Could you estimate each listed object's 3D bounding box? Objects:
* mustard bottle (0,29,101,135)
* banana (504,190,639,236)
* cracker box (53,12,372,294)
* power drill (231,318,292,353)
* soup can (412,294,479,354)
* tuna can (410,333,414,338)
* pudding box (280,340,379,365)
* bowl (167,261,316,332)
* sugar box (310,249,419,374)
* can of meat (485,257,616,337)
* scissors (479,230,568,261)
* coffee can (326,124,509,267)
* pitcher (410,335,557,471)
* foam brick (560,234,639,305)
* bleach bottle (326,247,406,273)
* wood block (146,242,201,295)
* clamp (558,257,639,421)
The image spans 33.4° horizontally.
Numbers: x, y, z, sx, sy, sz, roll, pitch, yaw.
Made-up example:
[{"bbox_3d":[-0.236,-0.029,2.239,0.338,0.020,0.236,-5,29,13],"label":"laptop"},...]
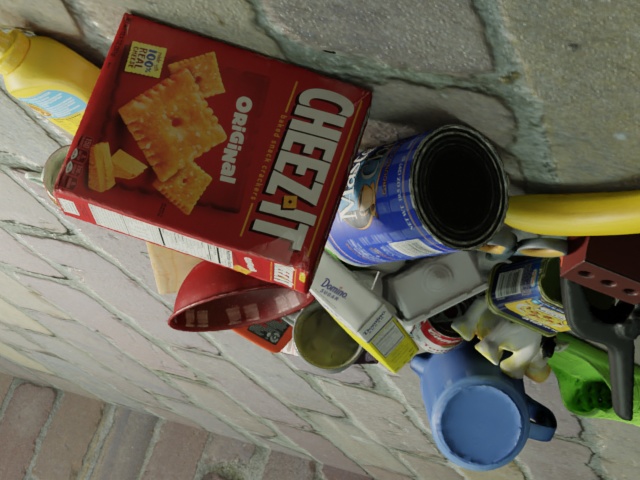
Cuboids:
[{"bbox_3d":[-0.228,-0.135,0.981,0.096,0.058,0.191,-1,154,46],"label":"mustard bottle"},{"bbox_3d":[0.222,-0.021,0.873,0.198,0.037,0.069,-1,-178,43],"label":"banana"},{"bbox_3d":[-0.084,-0.071,0.857,0.214,0.164,0.072,18,164,4],"label":"cracker box"},{"bbox_3d":[-0.117,0.058,1.334,0.184,0.057,0.188,31,-174,-35],"label":"power drill"},{"bbox_3d":[0.147,0.092,1.251,0.068,0.068,0.102,19,162,1],"label":"soup can"},{"bbox_3d":[0.114,0.096,1.347,0.086,0.033,0.086,17,162,6],"label":"tuna can"},{"bbox_3d":[0.013,0.137,1.385,0.090,0.039,0.113,8,179,37],"label":"pudding box"},{"bbox_3d":[-0.087,0.051,1.137,0.162,0.055,0.162,-12,163,-4],"label":"bowl"},{"bbox_3d":[0.040,0.074,1.081,0.093,0.048,0.176,41,178,26],"label":"sugar box"},{"bbox_3d":[0.233,0.055,1.074,0.102,0.057,0.084,24,159,-23],"label":"can of meat"},{"bbox_3d":[0.190,0.011,1.009,0.096,0.016,0.201,5,174,18],"label":"scissors"},{"bbox_3d":[0.074,-0.034,0.902,0.102,0.102,0.141,28,159,-27],"label":"coffee can"},{"bbox_3d":[0.195,0.196,1.269,0.149,0.145,0.242,-21,-178,7],"label":"pitcher"},{"bbox_3d":[0.261,0.016,0.944,0.078,0.051,0.053,21,161,-5],"label":"foam brick"},{"bbox_3d":[-0.008,0.001,1.155,0.102,0.068,0.251,26,163,-23],"label":"bleach bottle"},{"bbox_3d":[-0.141,-0.013,1.159,0.090,0.091,0.206,-5,162,-6],"label":"wood block"},{"bbox_3d":[0.307,0.071,1.017,0.165,0.036,0.210,-35,117,17],"label":"clamp"}]
